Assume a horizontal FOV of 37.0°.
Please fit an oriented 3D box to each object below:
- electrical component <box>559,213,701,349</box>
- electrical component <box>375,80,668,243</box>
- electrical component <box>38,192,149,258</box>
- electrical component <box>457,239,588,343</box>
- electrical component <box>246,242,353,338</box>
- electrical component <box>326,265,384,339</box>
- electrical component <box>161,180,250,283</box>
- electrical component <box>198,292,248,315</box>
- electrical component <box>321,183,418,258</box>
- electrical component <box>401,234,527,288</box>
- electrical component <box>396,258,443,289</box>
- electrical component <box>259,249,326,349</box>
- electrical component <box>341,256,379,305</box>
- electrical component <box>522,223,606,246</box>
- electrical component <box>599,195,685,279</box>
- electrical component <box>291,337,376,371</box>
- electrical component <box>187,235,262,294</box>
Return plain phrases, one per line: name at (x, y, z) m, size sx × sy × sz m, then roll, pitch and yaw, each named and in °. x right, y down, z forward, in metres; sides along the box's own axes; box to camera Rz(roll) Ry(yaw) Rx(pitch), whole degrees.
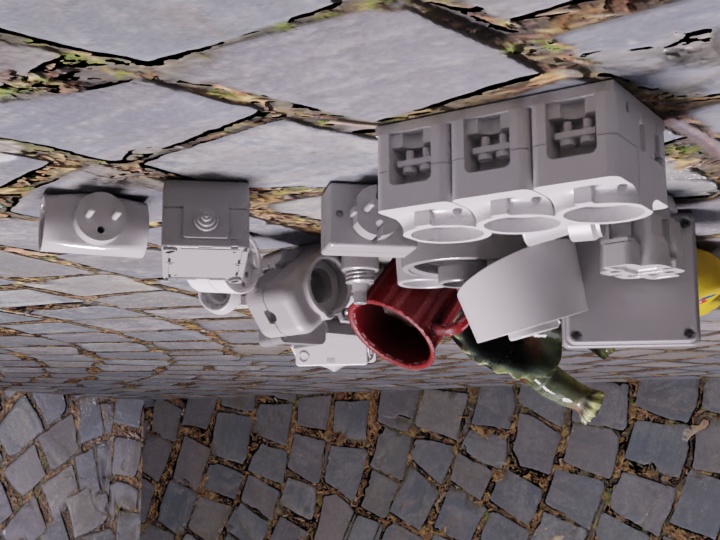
electrical component at (0.221, 0.011, 0.893) m, size 0.109 × 0.108 × 0.056 m, roll -2°, pitch 173°, yaw 7°
electrical component at (0.095, -0.057, 0.638) m, size 0.150 × 0.061 × 0.089 m, roll -7°, pitch 168°, yaw 33°
electrical component at (-0.196, -0.036, 0.803) m, size 0.077 × 0.043 × 0.079 m, roll 4°, pitch 169°, yaw -22°
electrical component at (0.127, 0.019, 0.838) m, size 0.099 × 0.064 × 0.099 m, roll -17°, pitch 175°, yaw -2°
electrical component at (-0.048, 0.016, 0.971) m, size 0.059 × 0.053 × 0.095 m, roll -10°, pitch -156°, yaw 42°
electrical component at (0.007, 0.031, 1.110) m, size 0.121 × 0.078 × 0.063 m, roll 8°, pitch 138°, yaw -40°
electrical component at (-0.114, -0.033, 0.791) m, size 0.062 × 0.061 × 0.096 m, roll 1°, pitch 162°, yaw -9°
electrical component at (-0.139, 0.023, 1.134) m, size 0.066 × 0.048 × 0.055 m, roll -4°, pitch 177°, yaw 22°
electrical component at (0.010, -0.039, 0.777) m, size 0.066 × 0.047 × 0.077 m, roll 2°, pitch 170°, yaw -12°
electrical component at (0.083, -0.018, 0.863) m, size 0.108 × 0.060 × 0.108 m, roll 0°, pitch 170°, yaw 0°
electrical component at (0.058, -0.010, 0.943) m, size 0.055 × 0.047 × 0.055 m, roll 0°, pitch 170°, yaw 0°
electrical component at (-0.064, 0.028, 1.043) m, size 0.050 × 0.089 × 0.056 m, roll 6°, pitch 168°, yaw -30°
electrical component at (0.000, 0.000, 0.959) m, size 0.035 × 0.061 × 0.035 m, roll 0°, pitch 170°, yaw 0°
electrical component at (0.146, -0.042, 0.776) m, size 0.055 × 0.045 × 0.045 m, roll -5°, pitch 169°, yaw 21°
electrical component at (0.216, -0.026, 0.829) m, size 0.058 × 0.057 × 0.078 m, roll -10°, pitch 166°, yaw 43°
electrical component at (-0.030, 0.065, 1.231) m, size 0.100 × 0.099 × 0.048 m, roll -2°, pitch -177°, yaw 10°
electrical component at (-0.122, -0.006, 0.948) m, size 0.047 × 0.055 × 0.055 m, roll -3°, pitch 170°, yaw 35°
